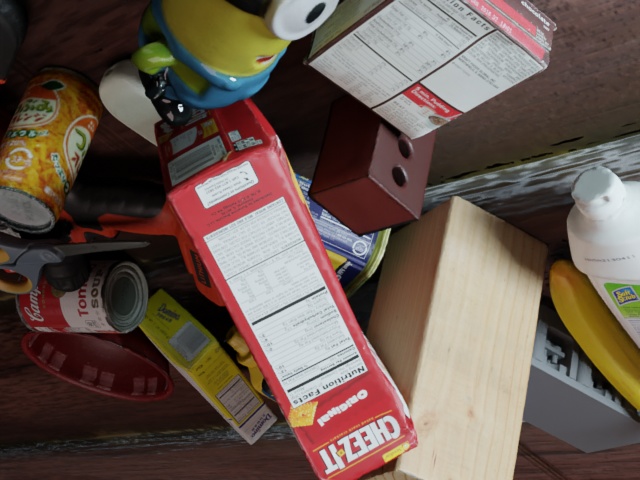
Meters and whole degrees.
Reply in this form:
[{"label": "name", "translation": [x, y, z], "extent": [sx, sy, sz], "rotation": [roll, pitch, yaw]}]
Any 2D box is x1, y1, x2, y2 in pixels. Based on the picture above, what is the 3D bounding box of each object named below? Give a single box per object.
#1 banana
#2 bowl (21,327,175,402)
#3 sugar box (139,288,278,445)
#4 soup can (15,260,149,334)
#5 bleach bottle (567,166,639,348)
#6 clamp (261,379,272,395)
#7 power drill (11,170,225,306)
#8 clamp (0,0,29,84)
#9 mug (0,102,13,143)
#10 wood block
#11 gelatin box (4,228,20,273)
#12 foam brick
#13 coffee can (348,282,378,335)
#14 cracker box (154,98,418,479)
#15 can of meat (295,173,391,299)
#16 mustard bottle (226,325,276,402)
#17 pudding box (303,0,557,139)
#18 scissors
[{"label": "banana", "translation": [0.227, 0.080, 0.814], "extent": [0.197, 0.037, 0.070], "rotation": [47, 170, -16]}, {"label": "bowl", "translation": [-0.219, 0.107, 1.089], "extent": [0.162, 0.055, 0.162], "rotation": [12, 151, 7]}, {"label": "sugar box", "translation": [-0.109, 0.126, 1.044], "extent": [0.093, 0.048, 0.176], "rotation": [38, 168, 35]}, {"label": "soup can", "translation": [-0.218, 0.052, 0.980], "extent": [0.102, 0.068, 0.068], "rotation": [-1, 147, 27]}, {"label": "bleach bottle", "translation": [0.248, 0.033, 0.727], "extent": [0.103, 0.068, 0.250], "rotation": [-12, 139, 38]}, {"label": "clamp", "translation": [0.071, 0.156, 0.983], "extent": [0.210, 0.036, 0.164], "rotation": [-15, 129, 14]}, {"label": "power drill", "translation": [-0.155, -0.004, 0.841], "extent": [0.188, 0.057, 0.184], "rotation": [12, 145, 12]}, {"label": "clamp", "translation": [-0.239, -0.159, 0.654], "extent": [0.120, 0.039, 0.171], "rotation": [13, 151, 7]}, {"label": "mug", "translation": [-0.264, -0.077, 0.749], "extent": [0.117, 0.093, 0.081], "rotation": [24, 168, 43]}, {"label": "wood block", "translation": [0.087, 0.087, 0.749], "extent": [0.090, 0.206, 0.091], "rotation": [27, 149, -20]}, {"label": "gelatin box", "translation": [-0.263, -0.003, 0.946], "extent": [0.089, 0.030, 0.073], "rotation": [-3, 144, 29]}, {"label": "foam brick", "translation": [0.034, -0.050, 0.669], "extent": [0.051, 0.078, 0.053], "rotation": [-18, 137, 41]}, {"label": "coffee can", "translation": [0.056, 0.120, 0.876], "extent": [0.103, 0.102, 0.140], "rotation": [-8, 118, 36]}, {"label": "cracker box", "translation": [-0.024, 0.023, 0.667], "extent": [0.072, 0.164, 0.213], "rotation": [-27, 112, -1]}, {"label": "can of meat", "translation": [-0.005, 0.001, 0.800], "extent": [0.084, 0.057, 0.102], "rotation": [24, 150, -10]}, {"label": "mustard bottle", "translation": [-0.008, 0.130, 1.023], "extent": [0.191, 0.058, 0.096], "rotation": [31, 138, -25]}, {"label": "pudding box", "translation": [0.059, -0.110, 0.594], "extent": [0.090, 0.039, 0.114], "rotation": [33, 144, -24]}, {"label": "scissors", "translation": [-0.208, 0.019, 0.840], "extent": [0.202, 0.016, 0.096], "rotation": [5, 148, 18]}]
